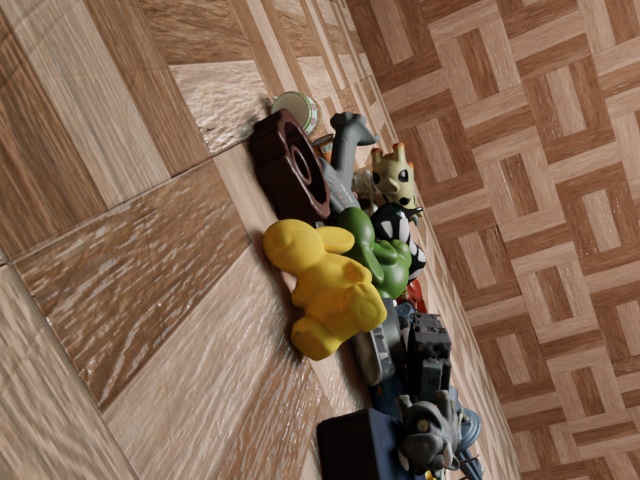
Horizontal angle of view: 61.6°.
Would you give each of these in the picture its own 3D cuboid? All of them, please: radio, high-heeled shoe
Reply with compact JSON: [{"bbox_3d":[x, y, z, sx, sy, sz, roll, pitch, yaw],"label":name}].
[{"bbox_3d":[0.077,0.300,0.695,0.229,0.073,0.131,46,28,-57],"label":"radio"},{"bbox_3d":[0.138,0.031,1.068,0.086,0.145,0.248,37,-46,38],"label":"high-heeled shoe"}]

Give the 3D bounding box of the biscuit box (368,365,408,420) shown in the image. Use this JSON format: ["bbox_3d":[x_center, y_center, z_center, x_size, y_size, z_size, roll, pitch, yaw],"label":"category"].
[{"bbox_3d":[0.112,0.223,0.909,0.062,0.059,0.202,23,50,-69],"label":"biscuit box"}]

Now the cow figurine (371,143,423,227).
[{"bbox_3d":[0.164,-0.103,1.121,0.194,0.086,0.127,43,46,-63],"label":"cow figurine"}]

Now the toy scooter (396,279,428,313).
[{"bbox_3d":[0.222,0.158,1.317,0.183,0.075,0.135,51,26,-59],"label":"toy scooter"}]

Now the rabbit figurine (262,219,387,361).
[{"bbox_3d":[0.002,0.037,0.688,0.173,0.122,0.162,47,28,-9],"label":"rabbit figurine"}]

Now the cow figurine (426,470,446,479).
[{"bbox_3d":[0.196,0.353,0.953,0.098,0.068,0.167,46,49,-75],"label":"cow figurine"}]

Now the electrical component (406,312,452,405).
[{"bbox_3d":[0.171,0.192,0.851,0.134,0.058,0.114,-74,164,-74],"label":"electrical component"}]

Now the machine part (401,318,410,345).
[{"bbox_3d":[0.197,0.268,1.102,0.243,0.079,0.079,-94,157,-44],"label":"machine part"}]

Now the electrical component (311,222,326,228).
[{"bbox_3d":[-0.002,-0.003,0.874,0.063,0.021,0.094,71,17,4],"label":"electrical component"}]

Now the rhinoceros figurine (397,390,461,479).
[{"bbox_3d":[0.145,0.260,0.718,0.190,0.073,0.112,42,41,-64],"label":"rhinoceros figurine"}]

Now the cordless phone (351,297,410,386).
[{"bbox_3d":[0.050,0.149,0.801,0.184,0.089,0.146,9,64,-59],"label":"cordless phone"}]

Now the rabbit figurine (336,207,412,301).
[{"bbox_3d":[0.070,0.030,0.932,0.170,0.121,0.159,59,31,-25],"label":"rabbit figurine"}]

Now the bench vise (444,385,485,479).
[{"bbox_3d":[0.287,0.433,1.128,0.240,0.129,0.224,57,19,-19],"label":"bench vise"}]

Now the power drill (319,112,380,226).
[{"bbox_3d":[0.050,-0.116,1.005,0.231,0.086,0.207,39,64,-49],"label":"power drill"}]

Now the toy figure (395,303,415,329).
[{"bbox_3d":[0.213,0.214,1.249,0.058,0.064,0.154,29,-30,51],"label":"toy figure"}]

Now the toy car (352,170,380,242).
[{"bbox_3d":[0.088,-0.072,1.148,0.056,0.074,0.202,52,24,-48],"label":"toy car"}]

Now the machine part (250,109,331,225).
[{"bbox_3d":[-0.043,-0.106,0.805,0.179,0.056,0.179,57,20,-35],"label":"machine part"}]
